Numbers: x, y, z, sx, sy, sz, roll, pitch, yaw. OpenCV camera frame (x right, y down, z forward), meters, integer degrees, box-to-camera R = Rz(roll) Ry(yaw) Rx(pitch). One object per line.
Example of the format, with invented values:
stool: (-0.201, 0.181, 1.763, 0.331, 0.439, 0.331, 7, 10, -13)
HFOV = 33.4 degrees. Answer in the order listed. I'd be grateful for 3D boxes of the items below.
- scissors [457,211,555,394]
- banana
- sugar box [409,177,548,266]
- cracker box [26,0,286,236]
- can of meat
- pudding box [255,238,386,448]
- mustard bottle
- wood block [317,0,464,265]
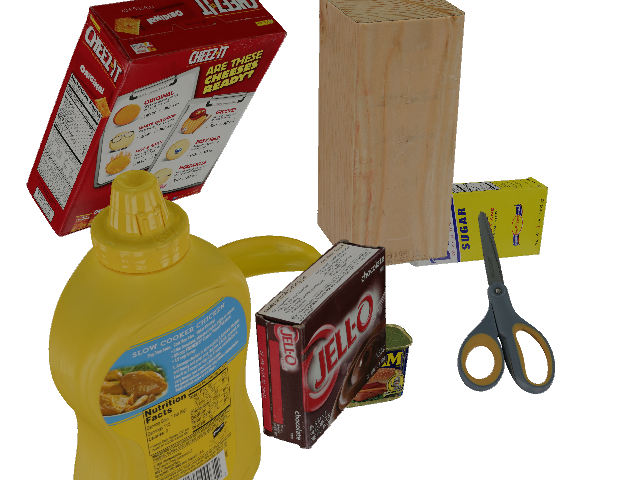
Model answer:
scissors: (0.153, 0.063, 1.013, 0.096, 0.202, 0.016, -19, -34, -7)
banana: (-0.082, 0.034, 1.038, 0.198, 0.069, 0.037, -15, 22, 20)
sugar box: (0.188, -0.023, 1.305, 0.176, 0.093, 0.048, -7, 23, -21)
cracker box: (-0.146, -0.112, 0.914, 0.163, 0.072, 0.214, -21, -25, -42)
can of meat: (0.061, 0.159, 1.353, 0.102, 0.084, 0.057, -5, 27, -21)
pudding box: (0.003, 0.063, 0.678, 0.039, 0.090, 0.113, 12, 31, 24)
mustard bottle: (-0.075, 0.053, 0.486, 0.096, 0.192, 0.058, -27, 44, -32)
wood block: (0.053, -0.091, 0.865, 0.090, 0.206, 0.091, -8, 29, -16)
